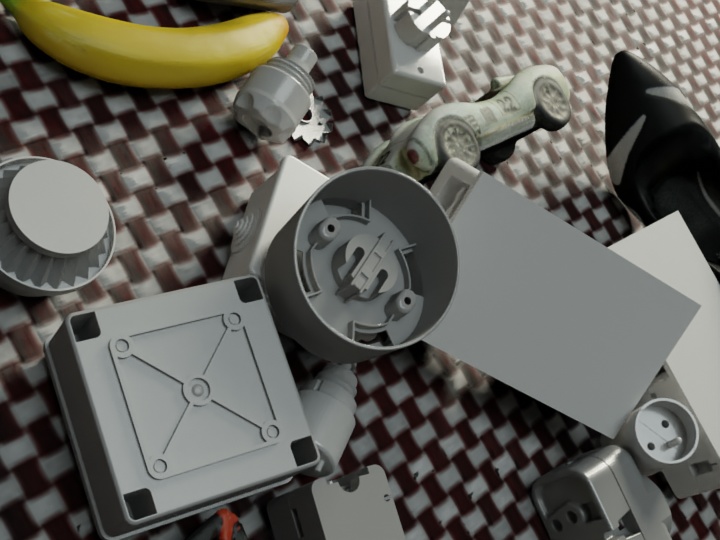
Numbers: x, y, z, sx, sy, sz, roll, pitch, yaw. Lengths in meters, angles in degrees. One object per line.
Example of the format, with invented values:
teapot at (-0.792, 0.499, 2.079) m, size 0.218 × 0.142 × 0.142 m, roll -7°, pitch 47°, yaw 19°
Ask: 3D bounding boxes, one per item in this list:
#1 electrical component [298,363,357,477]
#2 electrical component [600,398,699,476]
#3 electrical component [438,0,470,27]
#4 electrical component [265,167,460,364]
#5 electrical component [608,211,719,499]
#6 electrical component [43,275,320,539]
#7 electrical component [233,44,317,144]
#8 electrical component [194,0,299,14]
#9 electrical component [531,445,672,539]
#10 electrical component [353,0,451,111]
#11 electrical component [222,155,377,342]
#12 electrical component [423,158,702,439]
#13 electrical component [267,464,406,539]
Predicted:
electrical component at (-0.021, 0.082, 0.616) m, size 0.040 × 0.040 × 0.078 m, roll 39°, pitch 50°, yaw -15°
electrical component at (0.194, 0.118, 0.736) m, size 0.043 × 0.081 × 0.043 m, roll 3°, pitch 69°, yaw -7°
electrical component at (0.069, -0.219, 0.813) m, size 0.040 × 0.078 × 0.040 m, roll 14°, pitch 51°, yaw -18°
electrical component at (0.000, 0.000, 0.588) m, size 0.099 × 0.064 × 0.099 m, roll 17°, pitch 59°, yaw -30°
electrical component at (0.234, 0.063, 0.804) m, size 0.105 × 0.060 × 0.186 m, roll -23°, pitch 83°, yaw -42°
electrical component at (-0.091, 0.068, 0.549) m, size 0.109 × 0.056 × 0.108 m, roll -13°, pitch 76°, yaw -32°
electrical component at (-0.050, -0.115, 0.683) m, size 0.043 × 0.043 × 0.062 m, roll 37°, pitch 70°, yaw -17°
electrical component at (-0.069, -0.193, 0.693) m, size 0.077 × 0.079 × 0.043 m, roll -1°, pitch 97°, yaw -37°
electrical component at (0.164, 0.167, 0.704) m, size 0.059 × 0.054 × 0.095 m, roll -17°, pitch 79°, yaw -41°
electrical component at (0.038, -0.170, 0.763) m, size 0.047 × 0.076 × 0.083 m, roll 9°, pitch 63°, yaw -34°
electrical component at (-0.030, -0.006, 0.647) m, size 0.100 × 0.048 × 0.099 m, roll 30°, pitch 53°, yaw -22°
electrical component at (0.112, 0.018, 0.696) m, size 0.186 × 0.060 × 0.105 m, roll 28°, pitch 98°, yaw -23°
electrical component at (-0.009, 0.158, 0.576) m, size 0.050 × 0.056 × 0.089 m, roll -6°, pitch 72°, yaw -39°
